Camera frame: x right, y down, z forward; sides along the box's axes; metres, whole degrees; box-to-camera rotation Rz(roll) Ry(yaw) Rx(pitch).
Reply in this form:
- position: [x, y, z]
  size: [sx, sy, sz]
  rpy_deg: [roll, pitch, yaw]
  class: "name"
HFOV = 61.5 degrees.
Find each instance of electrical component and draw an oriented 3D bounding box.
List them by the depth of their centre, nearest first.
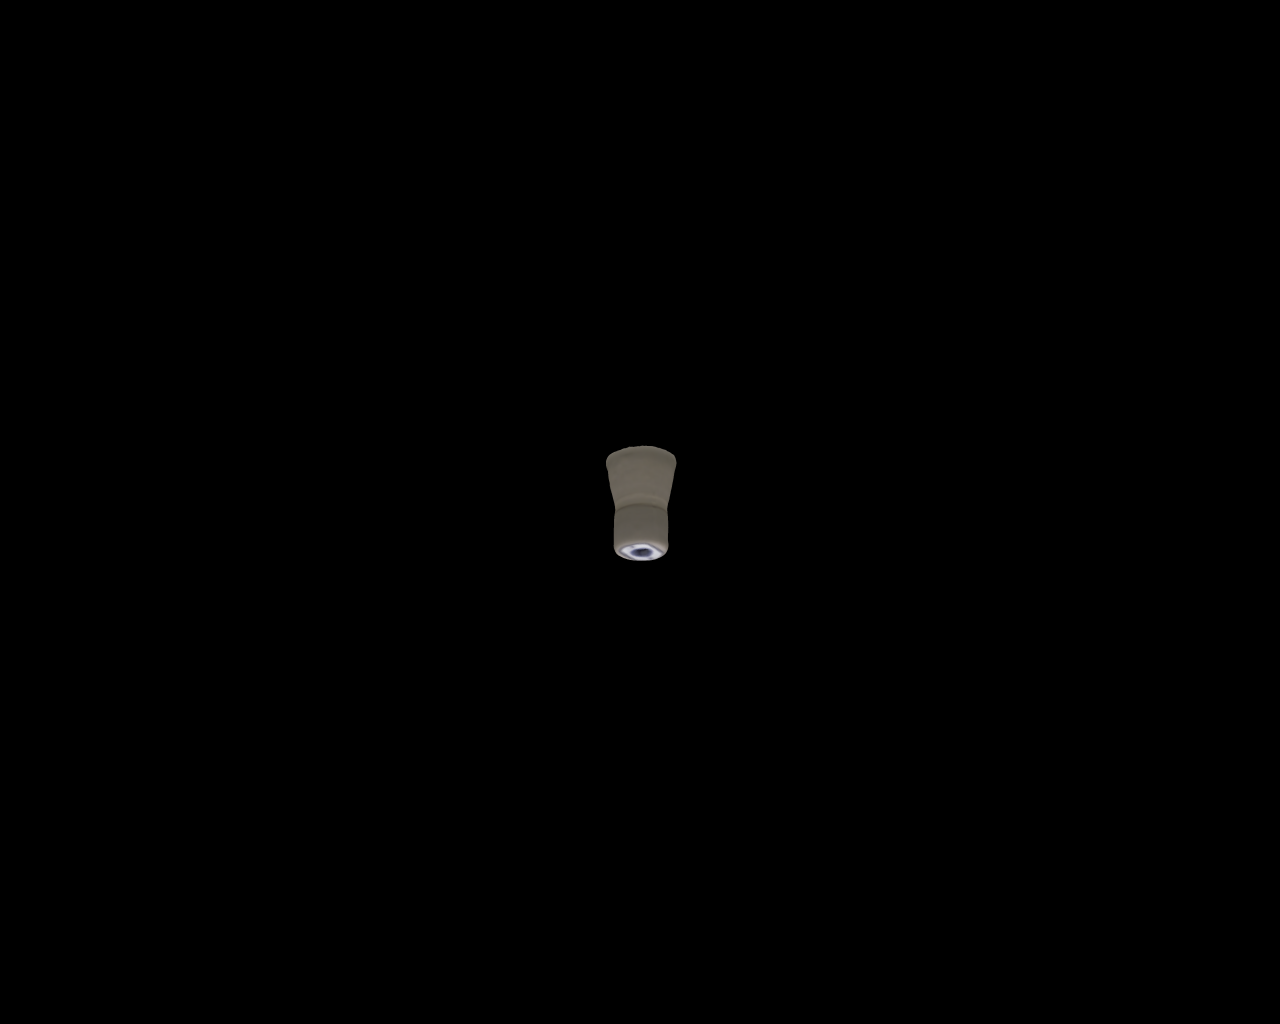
- position: [0.001, -0.003, 0.650]
  size: [0.044, 0.065, 0.044]
  rpy_deg: [0, -24, 0]
  class: "electrical component"
